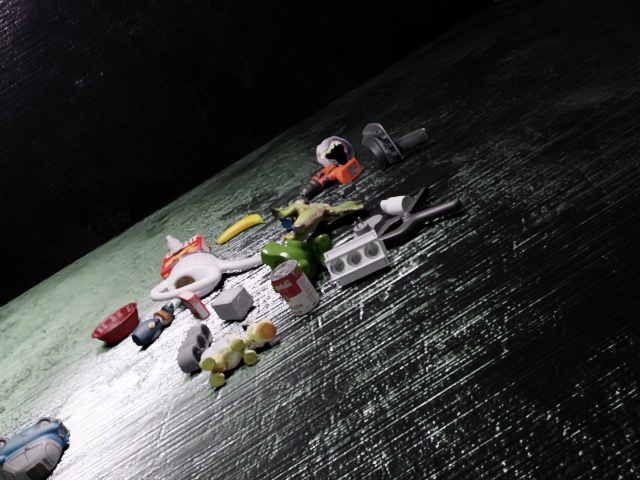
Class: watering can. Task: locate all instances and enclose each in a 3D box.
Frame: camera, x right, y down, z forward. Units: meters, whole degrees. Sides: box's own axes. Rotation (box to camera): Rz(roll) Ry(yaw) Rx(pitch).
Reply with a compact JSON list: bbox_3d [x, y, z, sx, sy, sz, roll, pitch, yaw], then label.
[{"bbox_3d":[-0.331,0.095,1.534,0.348,0.103,0.227,-20,18,-8],"label":"watering can"}]

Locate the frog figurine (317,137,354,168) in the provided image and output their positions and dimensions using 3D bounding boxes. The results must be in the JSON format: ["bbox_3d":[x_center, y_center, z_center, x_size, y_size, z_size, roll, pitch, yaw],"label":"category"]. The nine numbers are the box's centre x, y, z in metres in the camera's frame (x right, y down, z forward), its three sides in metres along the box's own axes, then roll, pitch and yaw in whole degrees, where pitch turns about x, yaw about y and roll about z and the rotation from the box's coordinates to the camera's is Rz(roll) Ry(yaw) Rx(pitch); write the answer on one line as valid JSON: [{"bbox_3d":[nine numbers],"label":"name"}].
[{"bbox_3d":[0.054,-0.324,1.930,0.137,0.122,0.160,0,8,-7],"label":"frog figurine"}]

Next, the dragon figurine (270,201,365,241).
[{"bbox_3d":[0.004,-0.069,1.372,0.244,0.121,0.411,-21,9,-12],"label":"dragon figurine"}]
